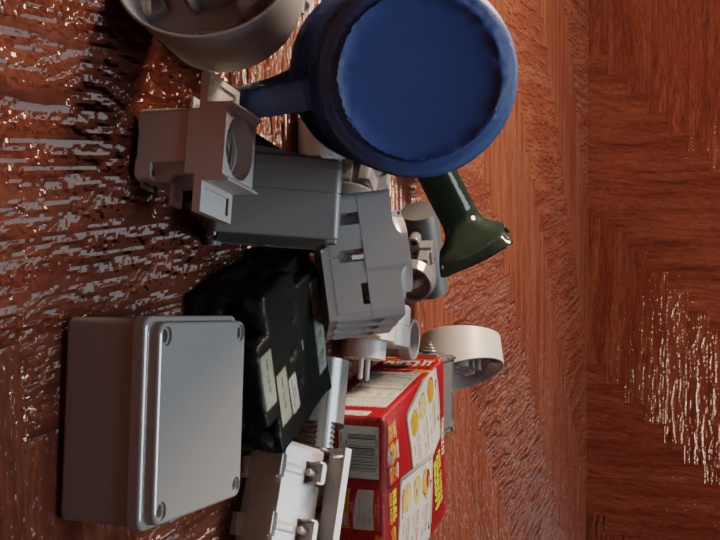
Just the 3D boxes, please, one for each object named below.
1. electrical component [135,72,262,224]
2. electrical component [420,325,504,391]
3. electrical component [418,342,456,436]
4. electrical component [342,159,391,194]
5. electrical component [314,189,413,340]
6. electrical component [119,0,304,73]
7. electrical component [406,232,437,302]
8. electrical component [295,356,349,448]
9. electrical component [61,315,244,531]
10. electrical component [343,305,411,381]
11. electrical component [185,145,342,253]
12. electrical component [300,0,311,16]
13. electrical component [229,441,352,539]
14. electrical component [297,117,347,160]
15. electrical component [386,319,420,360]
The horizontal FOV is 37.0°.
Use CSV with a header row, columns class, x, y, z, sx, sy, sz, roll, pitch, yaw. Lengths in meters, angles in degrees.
class,x,y,z,sx,sy,sz,roll,pitch,yaw
electrical component,-0.095,-0.070,0.626,0.042,0.064,0.081,27,66,-71
electrical component,0.113,0.101,1.215,0.099,0.099,0.064,49,39,-63
electrical component,0.063,0.122,1.115,0.062,0.061,0.096,2,89,-72
electrical component,-0.006,-0.069,0.905,0.078,0.058,0.057,67,27,-50
electrical component,0.000,0.000,0.817,0.150,0.062,0.089,110,-28,-81
electrical component,-0.082,-0.163,0.613,0.064,0.099,0.099,53,41,-71
electrical component,0.057,0.002,1.117,0.055,0.048,0.066,-71,157,-58
electrical component,-0.034,0.111,0.853,0.043,0.043,0.081,37,56,-68
electrical component,-0.112,0.079,0.595,0.109,0.056,0.108,7,84,-72
electrical component,0.005,0.061,0.953,0.138,0.052,0.073,29,64,-69
electrical component,-0.063,-0.047,0.689,0.062,0.096,0.061,155,-61,-78
electrical component,-0.069,-0.229,0.708,0.078,0.057,0.113,30,63,-69
electrical component,-0.052,0.184,0.757,0.063,0.079,0.121,26,63,-38
electrical component,-0.030,-0.120,0.857,0.040,0.040,0.078,-16,106,-71
electrical component,0.031,0.066,1.040,0.040,0.046,0.040,1,90,-72
